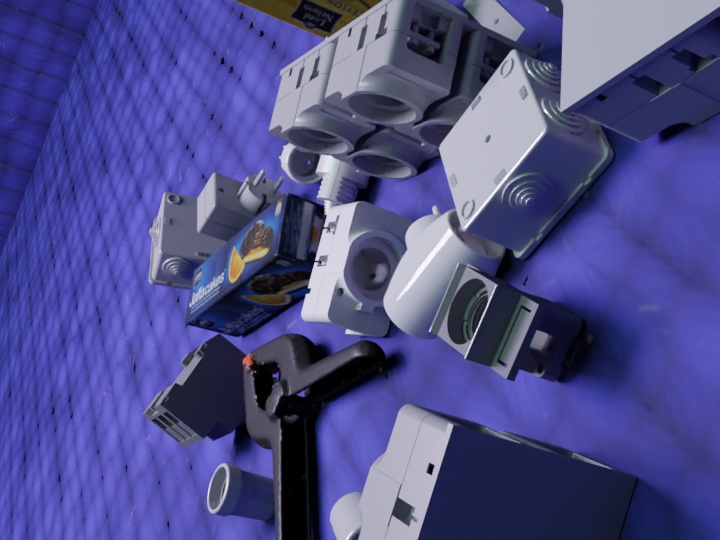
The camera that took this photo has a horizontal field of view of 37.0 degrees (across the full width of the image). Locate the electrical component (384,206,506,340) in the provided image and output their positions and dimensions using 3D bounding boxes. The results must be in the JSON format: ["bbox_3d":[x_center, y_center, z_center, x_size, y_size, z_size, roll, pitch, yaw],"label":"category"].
[{"bbox_3d":[0.051,-0.009,0.692,0.077,0.044,0.079,-54,30,33],"label":"electrical component"}]

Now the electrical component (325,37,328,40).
[{"bbox_3d":[0.010,-0.174,0.858,0.040,0.078,0.040,-174,90,-75],"label":"electrical component"}]

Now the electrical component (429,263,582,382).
[{"bbox_3d":[0.080,0.030,0.581,0.042,0.064,0.081,-66,26,7],"label":"electrical component"}]

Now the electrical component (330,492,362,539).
[{"bbox_3d":[0.003,0.165,0.676,0.040,0.040,0.046,-67,20,8],"label":"electrical component"}]

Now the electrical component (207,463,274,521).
[{"bbox_3d":[-0.092,0.178,0.853,0.040,0.046,0.040,-44,36,45],"label":"electrical component"}]

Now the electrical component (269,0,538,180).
[{"bbox_3d":[0.022,-0.119,0.756,0.186,0.105,0.060,-14,61,61],"label":"electrical component"}]

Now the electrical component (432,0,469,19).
[{"bbox_3d":[0.047,-0.174,0.815,0.066,0.048,0.055,8,73,65],"label":"electrical component"}]

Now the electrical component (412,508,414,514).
[{"bbox_3d":[0.037,0.135,0.621,0.079,0.043,0.077,-16,59,61],"label":"electrical component"}]

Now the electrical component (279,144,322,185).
[{"bbox_3d":[-0.052,-0.099,0.974,0.040,0.040,0.046,-69,19,5],"label":"electrical component"}]

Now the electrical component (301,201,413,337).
[{"bbox_3d":[0.000,0.000,0.782,0.056,0.050,0.089,-4,69,64],"label":"electrical component"}]

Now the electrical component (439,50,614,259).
[{"bbox_3d":[0.094,-0.070,0.641,0.099,0.048,0.099,-53,31,33],"label":"electrical component"}]

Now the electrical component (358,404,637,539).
[{"bbox_3d":[0.045,0.168,0.508,0.060,0.105,0.186,13,84,65],"label":"electrical component"}]

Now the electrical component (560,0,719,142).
[{"bbox_3d":[0.179,-0.148,0.506,0.186,0.060,0.105,-32,45,54],"label":"electrical component"}]

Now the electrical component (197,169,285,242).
[{"bbox_3d":[-0.096,-0.062,0.983,0.075,0.083,0.047,-52,31,35],"label":"electrical component"}]

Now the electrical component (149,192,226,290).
[{"bbox_3d":[-0.162,-0.028,1.079,0.048,0.100,0.099,116,157,-45],"label":"electrical component"}]

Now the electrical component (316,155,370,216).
[{"bbox_3d":[-0.012,-0.082,0.874,0.043,0.043,0.081,8,81,65],"label":"electrical component"}]

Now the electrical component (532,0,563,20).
[{"bbox_3d":[0.116,-0.190,0.671,0.048,0.055,0.066,-53,31,35],"label":"electrical component"}]
